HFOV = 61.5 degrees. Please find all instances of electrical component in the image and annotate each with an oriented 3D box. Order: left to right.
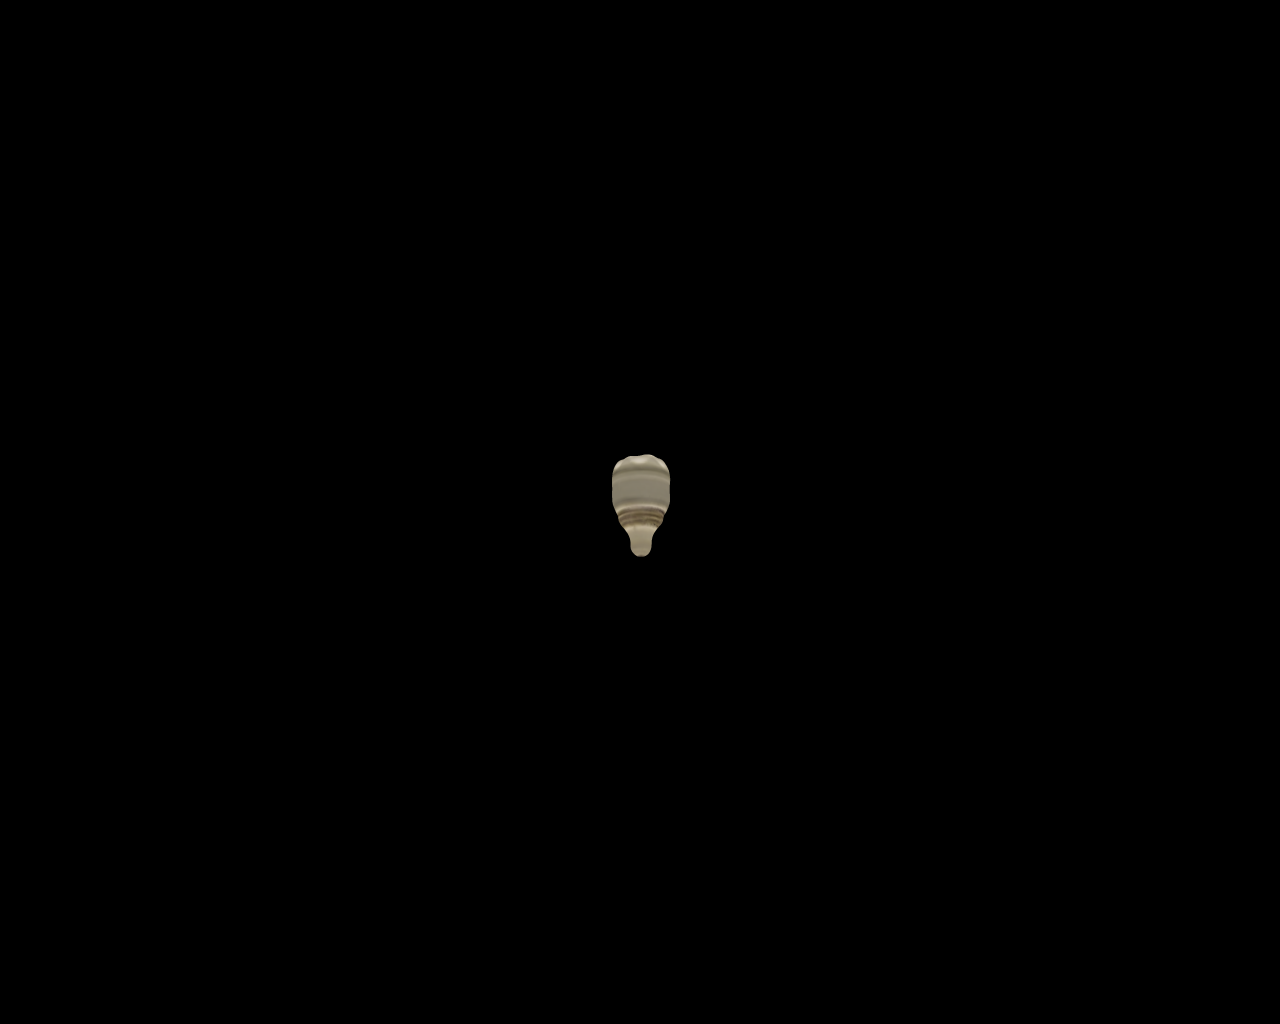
[{"bbox_3d":[0.001,-0.003,0.650,0.035,0.061,0.035,0,-15,0],"label":"electrical component"}]
